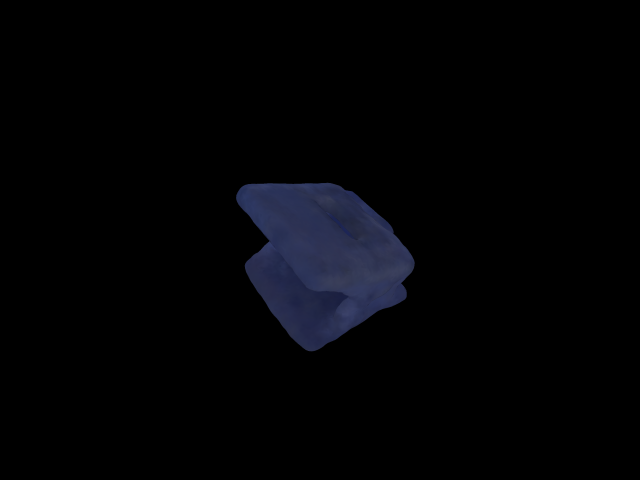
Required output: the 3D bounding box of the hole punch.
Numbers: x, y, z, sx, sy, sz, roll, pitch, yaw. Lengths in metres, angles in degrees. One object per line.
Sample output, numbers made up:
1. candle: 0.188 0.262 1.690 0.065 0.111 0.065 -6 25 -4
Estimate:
1. hole punch: 0.004 0.001 0.400 0.101 0.091 0.108 -27 53 -22
